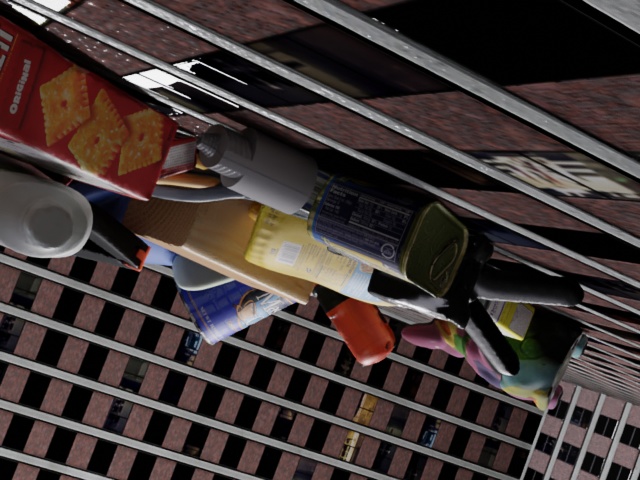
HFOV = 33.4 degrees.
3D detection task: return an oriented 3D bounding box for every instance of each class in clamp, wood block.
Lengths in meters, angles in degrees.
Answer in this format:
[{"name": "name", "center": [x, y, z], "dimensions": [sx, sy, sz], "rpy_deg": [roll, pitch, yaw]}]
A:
[{"name": "clamp", "center": [0.121, 0.050, 0.896], "dimensions": [0.171, 0.120, 0.039], "rpy_deg": [23, -143, 6]}, {"name": "wood block", "center": [-0.087, -0.012, 1.073], "dimensions": [0.091, 0.090, 0.205], "rpy_deg": [16, 172, 37]}, {"name": "clamp", "center": [-0.261, -0.025, 0.994], "dimensions": [0.209, 0.036, 0.165], "rpy_deg": [29, 154, -17]}]

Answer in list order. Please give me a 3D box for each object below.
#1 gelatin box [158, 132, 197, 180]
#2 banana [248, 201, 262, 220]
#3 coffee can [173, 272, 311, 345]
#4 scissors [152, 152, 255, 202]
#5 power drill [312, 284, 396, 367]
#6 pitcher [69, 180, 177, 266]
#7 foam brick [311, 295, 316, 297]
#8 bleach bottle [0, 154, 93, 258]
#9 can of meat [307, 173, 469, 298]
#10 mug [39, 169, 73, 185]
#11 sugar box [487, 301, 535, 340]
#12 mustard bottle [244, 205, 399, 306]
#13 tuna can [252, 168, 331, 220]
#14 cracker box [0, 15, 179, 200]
[{"name": "gelatin box", "center": [-0.152, -0.071, 0.851], "dimensions": [0.073, 0.030, 0.089], "rpy_deg": [18, -158, 26]}, {"name": "banana", "center": [0.011, 0.000, 1.063], "dimensions": [0.070, 0.037, 0.197], "rpy_deg": [-9, 157, 32]}, {"name": "coffee can", "center": [-0.091, 0.050, 1.285], "dimensions": [0.103, 0.140, 0.103], "rpy_deg": [63, -177, -6]}, {"name": "scissors", "center": [-0.054, -0.048, 0.894], "dimensions": [0.201, 0.016, 0.096], "rpy_deg": [4, -155, -13]}, {"name": "power drill", "center": [0.027, 0.068, 1.231], "dimensions": [0.184, 0.057, 0.187], "rpy_deg": [60, -178, 15]}, {"name": "pitcher", "center": [-0.201, -0.034, 1.202], "dimensions": [0.149, 0.145, 0.242], "rpy_deg": [51, -171, 17]}, {"name": "foam brick", "center": [-0.024, 0.025, 1.369], "dimensions": [0.053, 0.078, 0.051], "rpy_deg": [17, 176, 40]}, {"name": "bleach bottle", "center": [-0.235, -0.028, 0.793], "dimensions": [0.102, 0.068, 0.251], "rpy_deg": [14, -178, -27]}, {"name": "can of meat", "center": [0.049, -0.005, 0.767], "dimensions": [0.084, 0.057, 0.102], "rpy_deg": [21, 176, 27]}, {"name": "mug", "center": [-0.294, -0.103, 1.050], "dimensions": [0.117, 0.093, 0.082], "rpy_deg": [57, 166, -23]}, {"name": "sugar box", "center": [0.159, 0.058, 1.126], "dimensions": [0.093, 0.048, 0.176], "rpy_deg": [20, 173, 27]}, {"name": "mustard bottle", "center": [0.034, 0.013, 0.949], "dimensions": [0.191, 0.058, 0.096], "rpy_deg": [20, 141, -5]}, {"name": "tuna can", "center": [-0.026, -0.042, 0.809], "dimensions": [0.086, 0.034, 0.086], "rpy_deg": [21, 176, 1]}, {"name": "cracker box", "center": [-0.221, -0.104, 0.718], "dimensions": [0.164, 0.072, 0.213], "rpy_deg": [19, 175, 27]}]
